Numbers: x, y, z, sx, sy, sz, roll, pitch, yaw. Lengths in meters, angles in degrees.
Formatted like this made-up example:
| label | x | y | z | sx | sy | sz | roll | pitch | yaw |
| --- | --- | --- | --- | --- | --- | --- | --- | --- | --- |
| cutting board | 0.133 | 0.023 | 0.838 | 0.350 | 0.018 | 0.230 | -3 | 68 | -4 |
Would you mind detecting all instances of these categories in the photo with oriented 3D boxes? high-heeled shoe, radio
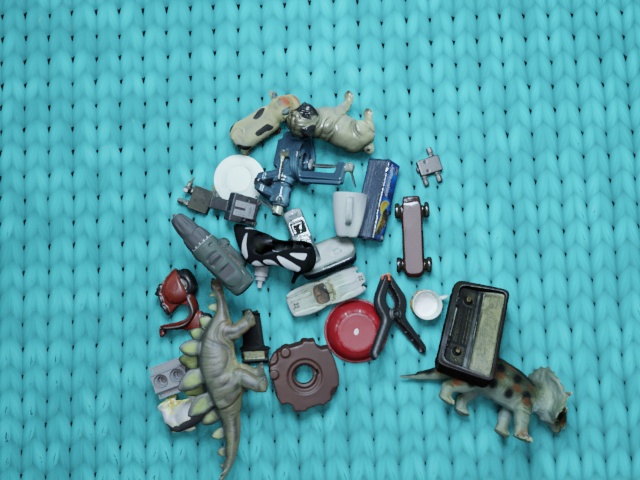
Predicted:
| label | x | y | z | sx | sy | sz | roll | pitch | yaw |
| --- | --- | --- | --- | --- | --- | --- | --- | --- | --- |
| high-heeled shoe | -0.114 | 0.004 | 1.276 | 0.249 | 0.145 | 0.086 | 38 | 47 | 17 |
| radio | 0.355 | 0.214 | 1.259 | 0.131 | 0.073 | 0.229 | 14 | 61 | 13 |

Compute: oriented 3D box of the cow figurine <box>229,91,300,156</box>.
| label | x | y | z | sx | sy | sz | roll | pitch | yaw |
| --- | --- | --- | --- | --- | --- | --- | --- | --- | --- |
| cow figurine | -0.136 | -0.295 | 1.327 | 0.195 | 0.127 | 0.085 | -33 | 89 | 0 |

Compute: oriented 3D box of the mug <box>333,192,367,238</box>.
| label | x | y | z | sx | sy | sz | roll | pitch | yaw |
| --- | --- | --- | --- | --- | --- | --- | --- | --- | --- |
| mug | 0.071 | -0.058 | 1.272 | 0.081 | 0.109 | 0.107 | 3 | 90 | -3 |

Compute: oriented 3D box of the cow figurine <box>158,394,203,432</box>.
| label | x | y | z | sx | sy | sz | roll | pitch | yaw |
| --- | --- | --- | --- | --- | --- | --- | --- | --- | --- |
| cow figurine | -0.297 | 0.406 | 1.305 | 0.167 | 0.068 | 0.098 | -21 | 91 | 3 |

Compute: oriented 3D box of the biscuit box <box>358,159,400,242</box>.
| label | x | y | z | sx | sy | sz | roll | pitch | yaw |
| --- | --- | --- | --- | --- | --- | --- | --- | --- | --- |
| biscuit box | 0.140 | -0.100 | 1.331 | 0.063 | 0.059 | 0.202 | 11 | 86 | 35 |

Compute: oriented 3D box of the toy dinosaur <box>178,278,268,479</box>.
| label | x | y | z | sx | sy | sz | roll | pitch | yaw |
| --- | --- | --- | --- | --- | --- | --- | --- | --- | --- |
| toy dinosaur | -0.223 | 0.320 | 1.248 | 0.199 | 0.105 | 0.471 | -10 | 81 | -7 |

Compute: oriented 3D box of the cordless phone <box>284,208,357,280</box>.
| label | x | y | z | sx | sy | sz | roll | pitch | yaw |
| --- | --- | --- | --- | --- | --- | --- | --- | --- | --- |
| cordless phone | -0.002 | -0.004 | 1.327 | 0.147 | 0.088 | 0.184 | -22 | 81 | 0 |

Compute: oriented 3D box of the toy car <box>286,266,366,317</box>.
| label | x | y | z | sx | sy | sz | roll | pitch | yaw |
| --- | --- | --- | --- | --- | --- | --- | --- | --- | --- |
| toy car | 0.016 | 0.128 | 1.326 | 0.202 | 0.056 | 0.073 | -21 | 85 | 0 |

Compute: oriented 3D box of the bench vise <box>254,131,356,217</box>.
| label | x | y | z | sx | sy | sz | roll | pitch | yaw |
| --- | --- | --- | --- | --- | --- | --- | --- | --- | --- |
| bench vise | -0.037 | -0.159 | 1.307 | 0.241 | 0.128 | 0.223 | 5 | 64 | 21 |

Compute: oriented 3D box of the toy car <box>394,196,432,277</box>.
| label | x | y | z | sx | sy | sz | roll | pitch | yaw |
| --- | --- | --- | --- | --- | --- | --- | --- | --- | --- |
| toy car | 0.231 | -0.008 | 1.335 | 0.089 | 0.053 | 0.202 | -3 | 89 | 12 |

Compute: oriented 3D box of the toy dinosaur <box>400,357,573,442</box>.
| label | x | y | z | sx | sy | sz | roll | pitch | yaw |
| --- | --- | --- | --- | --- | --- | --- | --- | --- | --- |
| toy dinosaur | 0.414 | 0.345 | 1.280 | 0.405 | 0.131 | 0.192 | 27 | 69 | 10 |

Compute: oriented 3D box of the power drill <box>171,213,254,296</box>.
| label | x | y | z | sx | sy | sz | roll | pitch | yaw |
| --- | --- | --- | --- | --- | --- | --- | --- | --- | --- |
| power drill | -0.244 | 0.029 | 1.266 | 0.086 | 0.207 | 0.232 | -44 | 89 | -8 |

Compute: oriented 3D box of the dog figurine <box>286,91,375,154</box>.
| label | x | y | z | sx | sy | sz | roll | pitch | yaw |
| --- | --- | --- | --- | --- | --- | --- | --- | --- | --- |
| dog figurine | 0.027 | -0.256 | 1.282 | 0.190 | 0.121 | 0.172 | -30 | 67 | -38 |

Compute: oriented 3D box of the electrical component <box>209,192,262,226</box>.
| label | x | y | z | sx | sy | sz | roll | pitch | yaw |
| --- | --- | --- | --- | --- | --- | --- | --- | --- | --- |
| electrical component | -0.210 | -0.081 | 1.328 | 0.119 | 0.048 | 0.074 | 18 | 87 | -26 |

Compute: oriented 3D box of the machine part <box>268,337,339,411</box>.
| label | x | y | z | sx | sy | sz | roll | pitch | yaw |
| --- | --- | --- | --- | --- | --- | --- | --- | --- | --- |
| machine part | -0.038 | 0.326 | 1.303 | 0.179 | 0.056 | 0.179 | 0 | 88 | -7 |

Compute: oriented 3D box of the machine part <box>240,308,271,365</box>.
| label | x | y | z | sx | sy | sz | roll | pitch | yaw |
| --- | --- | --- | --- | --- | --- | --- | --- | --- | --- |
| machine part | -0.165 | 0.239 | 1.332 | 0.084 | 0.039 | 0.138 | -8 | 88 | 9 |

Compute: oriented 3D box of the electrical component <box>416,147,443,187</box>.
| label | x | y | z | sx | sy | sz | roll | pitch | yaw |
| --- | --- | --- | --- | --- | --- | --- | --- | --- | --- |
| electrical component | 0.275 | -0.186 | 1.363 | 0.063 | 0.021 | 0.094 | -17 | 86 | 0 |

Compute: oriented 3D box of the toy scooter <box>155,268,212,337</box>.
| label | x | y | z | sx | sy | sz | roll | pitch | yaw |
| --- | --- | --- | --- | --- | --- | --- | --- | --- | --- |
| toy scooter | -0.351 | 0.167 | 1.323 | 0.135 | 0.075 | 0.183 | -25 | 90 | 0 |

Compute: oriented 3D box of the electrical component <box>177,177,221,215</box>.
| label | x | y | z | sx | sy | sz | roll | pitch | yaw |
| --- | --- | --- | --- | --- | --- | --- | --- | --- | --- |
| electrical component | -0.302 | -0.109 | 1.355 | 0.102 | 0.045 | 0.078 | 27 | 85 | 2 |
